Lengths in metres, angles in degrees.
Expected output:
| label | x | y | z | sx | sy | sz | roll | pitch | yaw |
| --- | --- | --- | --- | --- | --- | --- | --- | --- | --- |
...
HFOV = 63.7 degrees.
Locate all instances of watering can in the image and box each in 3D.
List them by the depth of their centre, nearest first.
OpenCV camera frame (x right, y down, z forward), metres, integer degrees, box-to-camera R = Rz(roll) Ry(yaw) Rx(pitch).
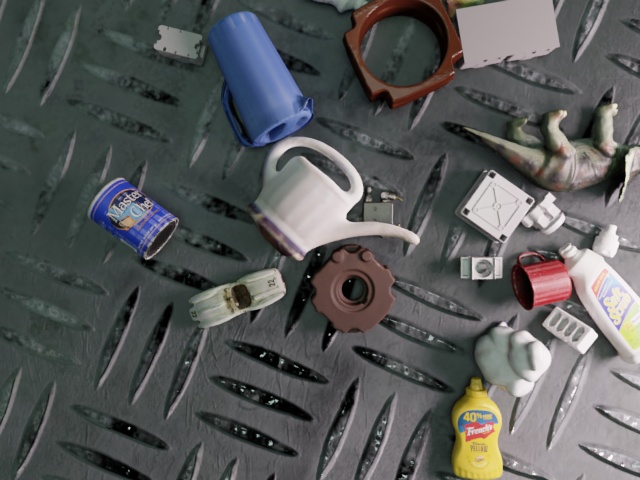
| label | x | y | z | sx | sy | sz | roll | pitch | yaw |
| --- | --- | --- | --- | --- | --- | --- | --- | --- | --- |
| watering can | 0.003 | -0.050 | 1.003 | 0.350 | 0.103 | 0.224 | 44 | 91 | 16 |

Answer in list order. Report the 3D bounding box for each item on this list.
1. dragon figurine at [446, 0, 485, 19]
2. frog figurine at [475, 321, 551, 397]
| label | x | y | z | sx | sy | sz | roll | pitch | yaw |
| --- | --- | --- | --- | --- | --- | --- | --- | --- | --- |
| dragon figurine | 0.328 | -0.649 | 1.030 | 0.242 | 0.123 | 0.409 | 23 | 93 | -16 |
| frog figurine | 0.367 | 0.232 | 0.979 | 0.122 | 0.159 | 0.137 | -10 | 91 | 3 |
